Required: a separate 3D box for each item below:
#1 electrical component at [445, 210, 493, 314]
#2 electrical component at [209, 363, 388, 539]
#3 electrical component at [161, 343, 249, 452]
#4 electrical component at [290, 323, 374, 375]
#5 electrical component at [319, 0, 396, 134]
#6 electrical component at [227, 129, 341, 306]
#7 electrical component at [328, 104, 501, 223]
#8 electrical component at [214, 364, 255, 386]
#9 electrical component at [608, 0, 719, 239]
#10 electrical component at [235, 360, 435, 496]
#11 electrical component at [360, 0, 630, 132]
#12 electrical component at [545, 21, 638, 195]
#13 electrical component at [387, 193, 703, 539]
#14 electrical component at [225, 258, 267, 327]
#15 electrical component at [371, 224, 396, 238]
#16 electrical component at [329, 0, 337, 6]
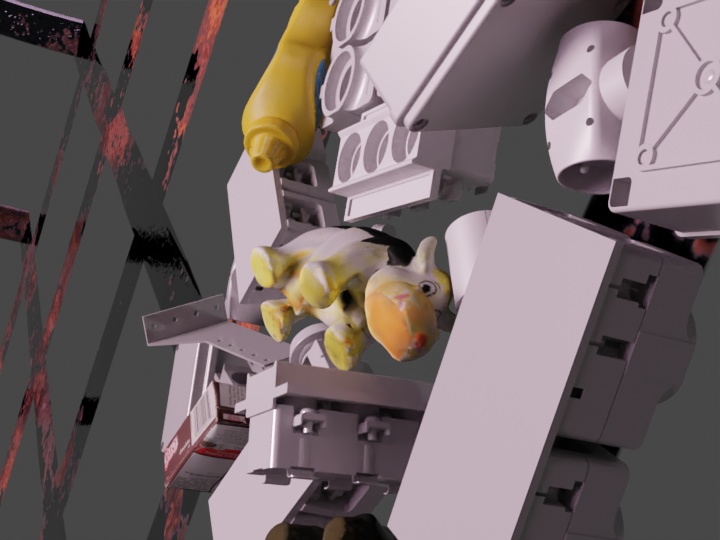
[{"bbox_3d":[0.074,0.011,0.602,0.043,0.043,0.081,-50,35,44],"label":"electrical component"},{"bbox_3d":[-0.040,0.152,0.738,0.150,0.062,0.089,-56,32,29],"label":"electrical component"},{"bbox_3d":[-0.140,0.118,0.993,0.078,0.057,0.113,-24,57,61],"label":"electrical component"},{"bbox_3d":[-0.023,0.072,0.781,0.066,0.048,0.055,-62,35,29],"label":"electrical component"},{"bbox_3d":[0.035,-0.163,0.756,0.186,0.060,0.105,-15,64,63],"label":"electrical component"},{"bbox_3d":[-0.063,-0.048,0.907,0.089,0.062,0.150,-58,30,36],"label":"electrical component"},{"bbox_3d":[0.035,-0.073,0.706,0.121,0.063,0.078,-10,68,64],"label":"electrical component"},{"bbox_3d":[-0.100,0.121,0.925,0.081,0.042,0.063,43,118,64],"label":"electrical component"},{"bbox_3d":[0.162,-0.071,0.438,0.109,0.056,0.108,-1,77,65],"label":"electrical component"},{"bbox_3d":[-0.003,0.095,0.630,0.079,0.121,0.063,-29,54,59],"label":"electrical component"},{"bbox_3d":[0.073,-0.132,0.590,0.056,0.109,0.108,60,137,24],"label":"electrical component"},{"bbox_3d":[0.131,-0.086,0.530,0.079,0.043,0.077,-30,51,59],"label":"electrical component"},{"bbox_3d":[0.087,0.068,0.522,0.105,0.060,0.186,36,111,64],"label":"electrical component"},{"bbox_3d":[-0.094,0.009,0.951,0.079,0.043,0.077,166,117,-88],"label":"electrical component"},{"bbox_3d":[0.000,0.000,0.768,0.055,0.048,0.066,2,80,58],"label":"electrical component"},{"bbox_3d":[0.003,-0.233,0.843,0.079,0.077,0.044,-49,35,46],"label":"electrical component"}]
